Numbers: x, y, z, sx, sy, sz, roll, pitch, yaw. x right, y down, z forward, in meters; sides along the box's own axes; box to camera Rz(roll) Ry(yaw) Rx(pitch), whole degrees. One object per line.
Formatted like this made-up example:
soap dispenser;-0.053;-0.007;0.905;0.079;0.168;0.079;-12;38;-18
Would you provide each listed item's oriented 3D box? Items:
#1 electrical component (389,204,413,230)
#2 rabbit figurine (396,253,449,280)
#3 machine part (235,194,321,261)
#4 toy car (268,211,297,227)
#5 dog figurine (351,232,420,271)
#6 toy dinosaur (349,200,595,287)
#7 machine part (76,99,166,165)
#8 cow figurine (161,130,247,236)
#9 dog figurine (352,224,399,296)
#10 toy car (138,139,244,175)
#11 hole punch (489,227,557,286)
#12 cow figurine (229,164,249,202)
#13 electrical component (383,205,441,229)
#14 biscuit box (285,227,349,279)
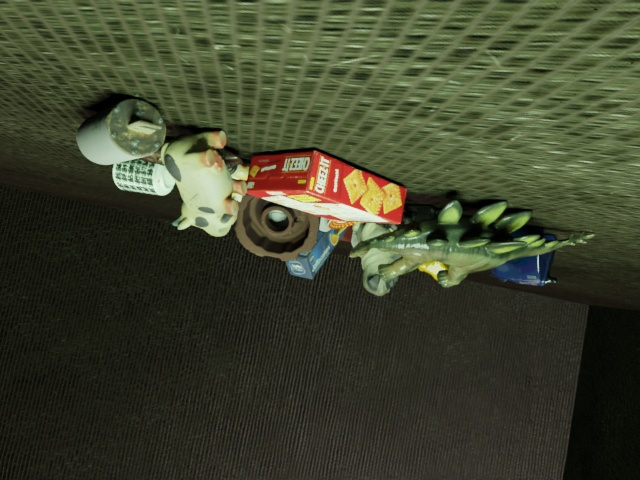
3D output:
electrical component;0.137;-0.056;1.029;0.063;0.021;0.094;-11;130;39
rabbit figurine;0.259;0.017;1.312;0.163;0.121;0.173;12;-165;17
machine part;-0.080;-0.044;1.050;0.179;0.179;0.056;11;-149;5
toy car;-0.094;-0.050;1.147;0.109;0.103;0.161;14;153;-29
dog figurine;0.206;0.008;1.421;0.219;0.191;0.108;-23;-178;-16
toy dinosaur;0.265;0.009;0.935;0.471;0.105;0.198;-1;161;-27
machine part;-0.282;-0.147;0.751;0.079;0.079;0.243;14;175;-36
cow figurine;-0.183;-0.077;0.829;0.127;0.085;0.194;5;141;19
dog figurine;0.119;0.026;1.229;0.121;0.190;0.172;12;177;-6
toy car;-0.229;-0.140;0.890;0.202;0.053;0.089;12;172;6
hole punch;0.404;0.028;1.086;0.142;0.115;0.092;6;166;42
cow figurine;-0.189;-0.100;0.987;0.068;0.098;0.167;23;170;-37
electrical component;0.214;-0.034;1.092;0.134;0.058;0.115;7;176;44
biscuit box;-0.002;-0.004;1.171;0.059;0.203;0.062;9;132;29
